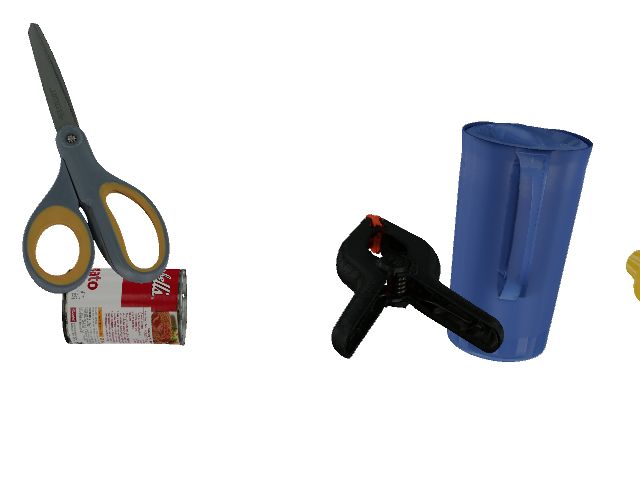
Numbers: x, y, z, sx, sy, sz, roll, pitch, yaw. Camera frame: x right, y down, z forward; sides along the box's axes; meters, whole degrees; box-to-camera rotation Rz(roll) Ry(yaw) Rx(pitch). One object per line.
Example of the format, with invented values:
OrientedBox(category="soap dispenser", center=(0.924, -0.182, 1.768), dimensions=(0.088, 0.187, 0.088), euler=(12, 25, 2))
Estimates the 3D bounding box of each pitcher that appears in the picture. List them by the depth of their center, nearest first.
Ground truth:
OrientedBox(category="pitcher", center=(0.200, 0.003, 1.119), dimensions=(0.148, 0.243, 0.145), euler=(-10, 23, -40))

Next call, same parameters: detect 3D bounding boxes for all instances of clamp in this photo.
OrientedBox(category="clamp", center=(0.066, 0.034, 0.789), dimensions=(0.120, 0.039, 0.171), euler=(8, 32, -6))

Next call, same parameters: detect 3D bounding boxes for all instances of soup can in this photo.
OrientedBox(category="soup can", center=(-0.170, 0.058, 0.937), dimensions=(0.102, 0.068, 0.068), euler=(1, 0, -3))

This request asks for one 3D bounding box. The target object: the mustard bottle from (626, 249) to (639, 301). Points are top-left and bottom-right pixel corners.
OrientedBox(category="mustard bottle", center=(0.251, 0.053, 0.629), dimensions=(0.096, 0.058, 0.192), euler=(-20, 33, -19))

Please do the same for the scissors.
OrientedBox(category="scissors", center=(-0.170, -0.047, 0.673), dimensions=(0.096, 0.202, 0.016), euler=(-31, -18, -22))
